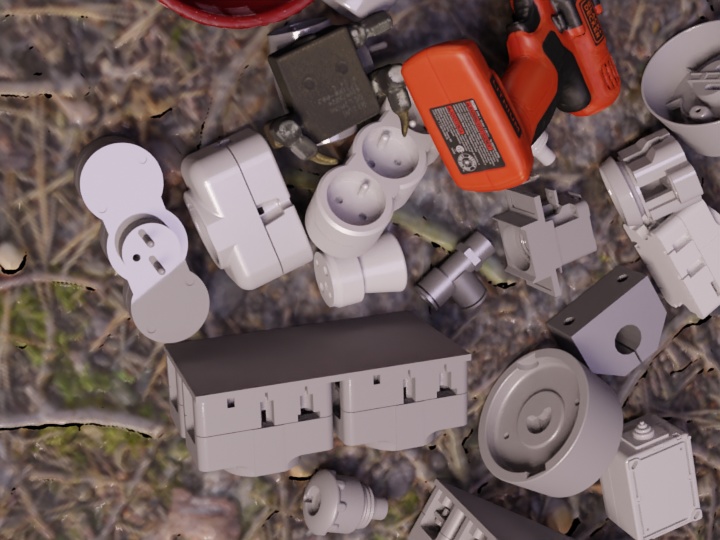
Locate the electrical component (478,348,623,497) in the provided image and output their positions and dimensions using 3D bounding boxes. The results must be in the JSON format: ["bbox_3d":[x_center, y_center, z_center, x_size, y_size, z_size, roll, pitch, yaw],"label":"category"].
[{"bbox_3d":[0.150,0.121,0.823,0.060,0.108,0.108,30,92,-31],"label":"electrical component"}]

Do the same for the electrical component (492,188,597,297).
[{"bbox_3d":[0.142,-0.026,0.814,0.064,0.042,0.081,-22,111,-16],"label":"electrical component"}]

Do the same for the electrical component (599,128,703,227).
[{"bbox_3d":[0.219,-0.068,0.818,0.057,0.078,0.058,-26,113,9],"label":"electrical component"}]

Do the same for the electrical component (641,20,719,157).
[{"bbox_3d":[0.271,-0.136,0.807,0.064,0.099,0.099,39,88,-31],"label":"electrical component"}]

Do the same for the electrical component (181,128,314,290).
[{"bbox_3d":[-0.079,-0.038,0.718,0.059,0.054,0.095,-27,112,-13],"label":"electrical component"}]

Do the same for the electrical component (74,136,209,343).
[{"bbox_3d":[-0.137,-0.016,0.691,0.052,0.074,0.138,-23,111,-14],"label":"electrical component"}]

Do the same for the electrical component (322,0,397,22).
[{"bbox_3d":[0.001,-0.191,0.710,0.055,0.055,0.047,31,95,-25],"label":"electrical component"}]

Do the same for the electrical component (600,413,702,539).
[{"bbox_3d":[0.234,0.164,0.889,0.062,0.061,0.096,-19,109,-15],"label":"electrical component"}]

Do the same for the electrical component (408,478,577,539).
[{"bbox_3d":[0.139,0.243,0.848,0.186,0.105,0.060,28,93,-25],"label":"electrical component"}]

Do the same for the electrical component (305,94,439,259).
[{"bbox_3d":[0.011,-0.063,0.739,0.052,0.073,0.138,35,63,1],"label":"electrical component"}]

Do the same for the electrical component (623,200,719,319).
[{"bbox_3d":[0.263,-0.016,0.859,0.056,0.050,0.089,-39,114,-8],"label":"electrical component"}]

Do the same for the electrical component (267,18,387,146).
[{"bbox_3d":[-0.015,-0.132,0.725,0.079,0.043,0.077,-21,110,-15],"label":"electrical component"}]

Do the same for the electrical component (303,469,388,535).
[{"bbox_3d":[-0.009,0.176,0.808,0.062,0.048,0.048,14,98,-31],"label":"electrical component"}]

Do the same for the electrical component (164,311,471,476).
[{"bbox_3d":[-0.031,0.083,0.740,0.186,0.105,0.060,-7,106,-19],"label":"electrical component"}]

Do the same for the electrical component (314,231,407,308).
[{"bbox_3d":[0.000,0.000,0.764,0.055,0.045,0.045,-15,109,-17],"label":"electrical component"}]

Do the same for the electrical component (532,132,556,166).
[{"bbox_3d":[0.121,-0.099,0.791,0.061,0.035,0.035,38,88,-27],"label":"electrical component"}]
